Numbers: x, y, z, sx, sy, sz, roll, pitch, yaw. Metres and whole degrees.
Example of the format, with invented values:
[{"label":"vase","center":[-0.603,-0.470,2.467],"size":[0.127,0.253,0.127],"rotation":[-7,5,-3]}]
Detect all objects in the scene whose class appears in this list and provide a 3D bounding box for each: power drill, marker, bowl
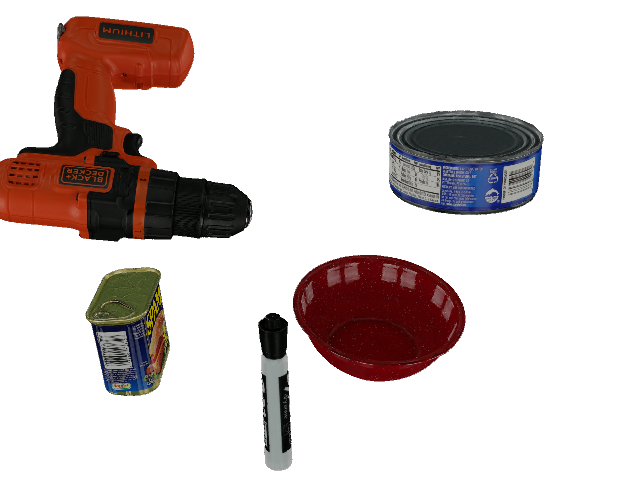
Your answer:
[{"label":"power drill","center":[-0.139,-0.082,0.797],"size":[0.184,0.187,0.057],"rotation":[6,-39,-7]},{"label":"marker","center":[-0.029,0.100,0.699],"size":[0.020,0.121,0.020],"rotation":[0,31,0]},{"label":"bowl","center":[0.053,0.082,1.007],"size":[0.162,0.055,0.162],"rotation":[4,36,-3]}]

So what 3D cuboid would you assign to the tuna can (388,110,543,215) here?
[{"label":"tuna can","center":[0.081,-0.045,0.602],"size":[0.086,0.034,0.086],"rotation":[-1,24,0]}]

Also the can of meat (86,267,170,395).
[{"label":"can of meat","center":[-0.178,0.086,1.007],"size":[0.057,0.084,0.102],"rotation":[-4,25,4]}]
